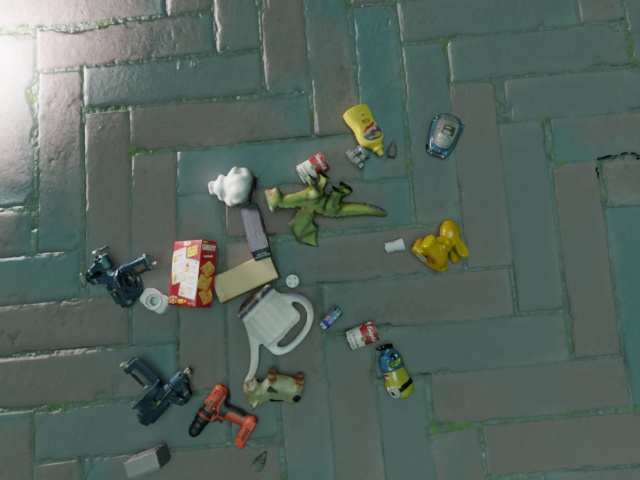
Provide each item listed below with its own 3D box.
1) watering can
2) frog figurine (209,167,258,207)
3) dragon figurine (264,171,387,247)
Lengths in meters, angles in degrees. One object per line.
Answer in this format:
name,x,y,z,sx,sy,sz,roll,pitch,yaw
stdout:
watering can,-0.183,0.294,1.695,0.347,0.104,0.225,-45,86,4
frog figurine,-0.299,-0.184,1.754,0.159,0.124,0.136,11,103,-9
dragon figurine,0.005,-0.088,1.749,0.408,0.124,0.240,28,107,-13
